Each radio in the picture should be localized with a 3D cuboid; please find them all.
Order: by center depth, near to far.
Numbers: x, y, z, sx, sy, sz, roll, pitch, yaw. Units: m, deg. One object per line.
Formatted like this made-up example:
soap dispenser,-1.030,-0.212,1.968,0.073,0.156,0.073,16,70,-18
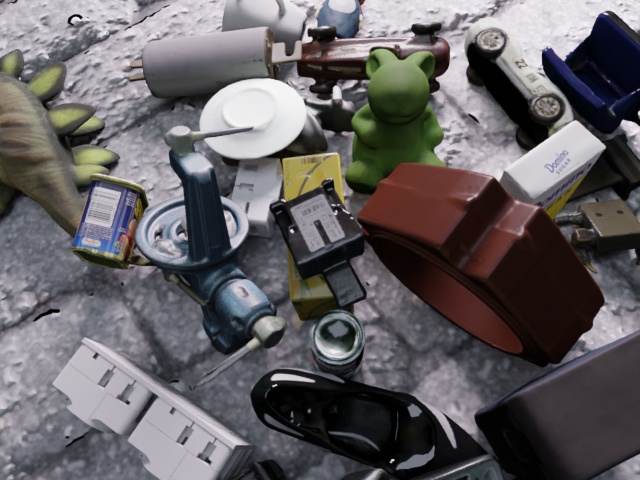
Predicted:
radio,0.218,0.149,0.469,0.131,0.229,0.073,-27,67,-3

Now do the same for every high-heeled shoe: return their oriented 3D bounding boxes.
high-heeled shoe,0.058,0.179,0.513,0.249,0.145,0.086,12,71,11

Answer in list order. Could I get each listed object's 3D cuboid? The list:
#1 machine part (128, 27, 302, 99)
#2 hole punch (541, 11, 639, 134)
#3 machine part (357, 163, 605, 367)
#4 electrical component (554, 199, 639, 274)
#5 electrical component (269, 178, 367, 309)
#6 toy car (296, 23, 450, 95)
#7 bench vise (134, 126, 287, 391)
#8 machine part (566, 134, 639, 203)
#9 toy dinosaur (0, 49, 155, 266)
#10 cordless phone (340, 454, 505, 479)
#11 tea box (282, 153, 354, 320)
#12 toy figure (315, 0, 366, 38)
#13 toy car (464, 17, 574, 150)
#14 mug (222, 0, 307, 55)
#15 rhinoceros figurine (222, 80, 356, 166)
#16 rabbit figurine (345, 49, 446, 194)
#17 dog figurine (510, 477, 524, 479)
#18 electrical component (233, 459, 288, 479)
machine part,-0.143,-0.234,0.716,0.243,0.079,0.079,-2,69,10
hole punch,0.330,-0.189,0.652,0.092,0.115,0.142,-33,66,-1
machine part,0.144,0.024,0.521,0.087,0.200,0.202,-51,29,-10
electrical component,0.332,-0.005,0.621,0.102,0.045,0.078,-11,40,-3
electrical component,0.005,0.007,0.533,0.075,0.047,0.119,-22,67,-3
toy car,0.069,-0.236,0.704,0.202,0.053,0.089,0,113,3
bench vise,-0.116,0.003,0.552,0.129,0.240,0.224,-19,45,-22
machine part,0.326,-0.078,0.651,0.139,0.039,0.084,-19,74,-5
toy dinosaur,-0.375,-0.120,0.686,0.198,0.105,0.471,-35,81,-13
cordless phone,0.088,0.275,0.492,0.184,0.089,0.146,-15,96,-7
tea box,-0.001,-0.002,0.614,0.068,0.098,0.169,-7,70,2
toy figure,0.036,-0.338,0.766,0.064,0.058,0.154,25,66,-27
toy car,0.249,-0.194,0.681,0.056,0.073,0.202,-28,69,-6
mug,-0.072,-0.307,0.738,0.107,0.109,0.081,17,66,-4
rhinoceros figurine,-0.049,-0.150,0.693,0.190,0.073,0.112,1,59,6
rabbit figurine,0.097,-0.148,0.624,0.121,0.170,0.159,7,70,6
dog figurine,0.208,0.285,0.422,0.109,0.219,0.191,14,71,6
electrical component,-0.087,0.269,0.505,0.134,0.114,0.058,-36,69,-11
